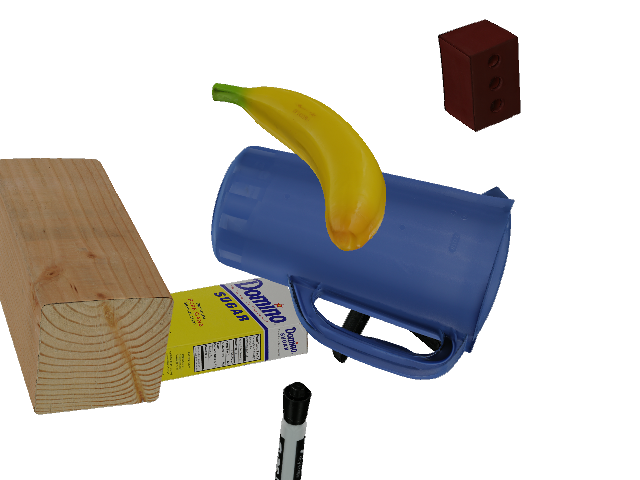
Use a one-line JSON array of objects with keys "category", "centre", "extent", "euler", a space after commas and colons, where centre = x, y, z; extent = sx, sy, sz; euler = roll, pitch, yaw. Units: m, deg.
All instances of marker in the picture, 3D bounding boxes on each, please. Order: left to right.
[{"category": "marker", "centre": [-0.020, 0.147, 0.737], "extent": [0.020, 0.121, 0.020], "euler": [5, 32, -3]}]

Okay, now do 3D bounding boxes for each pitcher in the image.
[{"category": "pitcher", "centre": [0.032, 0.008, 0.902], "extent": [0.243, 0.145, 0.149], "euler": [16, 19, 11]}]

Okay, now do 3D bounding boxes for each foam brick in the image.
[{"category": "foam brick", "centre": [0.143, -0.148, 0.954], "extent": [0.053, 0.078, 0.051], "euler": [-23, 37, -17]}]

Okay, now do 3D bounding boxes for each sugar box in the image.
[{"category": "sugar box", "centre": [-0.109, 0.084, 1.029], "extent": [0.176, 0.048, 0.093], "euler": [-12, 33, -16]}]

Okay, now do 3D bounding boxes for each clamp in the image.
[{"category": "clamp", "centre": [0.075, 0.067, 1.191], "extent": [0.120, 0.171, 0.039], "euler": [4, -43, -2]}]

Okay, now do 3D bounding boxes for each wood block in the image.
[{"category": "wood block", "centre": [-0.185, 0.025, 0.791], "extent": [0.090, 0.091, 0.206], "euler": [-2, 31, -27]}]

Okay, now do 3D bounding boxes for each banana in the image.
[{"category": "banana", "centre": [-0.001, -0.050, 0.660], "extent": [0.069, 0.037, 0.198], "euler": [-15, 36, -22]}]
